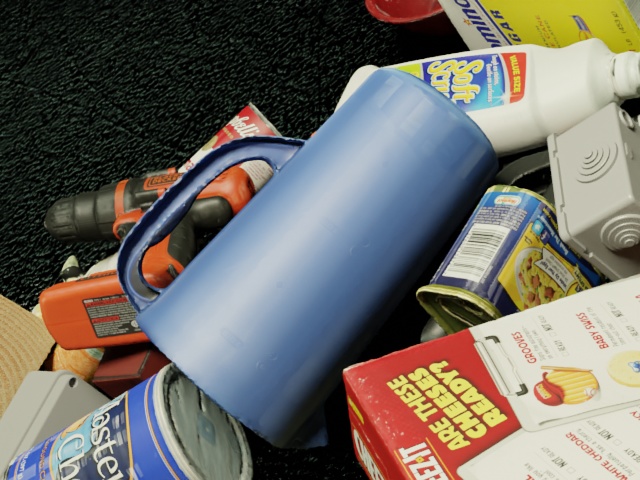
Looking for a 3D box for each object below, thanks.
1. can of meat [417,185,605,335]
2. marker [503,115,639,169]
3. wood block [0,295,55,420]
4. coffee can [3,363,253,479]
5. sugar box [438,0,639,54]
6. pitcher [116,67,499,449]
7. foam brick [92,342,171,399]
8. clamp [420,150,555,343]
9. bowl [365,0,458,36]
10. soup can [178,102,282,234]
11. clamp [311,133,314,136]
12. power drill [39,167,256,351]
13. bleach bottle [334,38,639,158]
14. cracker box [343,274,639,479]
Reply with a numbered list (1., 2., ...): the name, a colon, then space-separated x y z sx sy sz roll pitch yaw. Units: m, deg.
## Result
1. can of meat: 0.118 0.029 0.640 0.058 0.102 0.084 7 57 51
2. marker: 0.181 -0.063 0.741 0.121 0.020 0.020 -19 42 29
3. wood block: -0.315 0.104 0.929 0.206 0.090 0.090 -19 40 58
4. coffee can: -0.132 0.162 0.739 0.140 0.102 0.103 -31 38 16
5. sugar box: 0.173 -0.164 0.789 0.177 0.093 0.048 14 63 50
6. pitcher: -0.005 0.001 0.702 0.243 0.149 0.145 -50 47 -4
7. foam brick: -0.122 0.104 0.809 0.053 0.078 0.051 -10 45 35
8. clamp: 0.114 -0.009 0.735 0.171 0.039 0.120 -42 41 5
9. bowl: 0.121 -0.232 0.937 0.162 0.055 0.162 -25 40 23
10. soup can: -0.075 -0.062 0.941 0.102 0.068 0.069 -43 36 2
11. clamp: -0.031 0.004 0.860 0.165 0.036 0.210 -15 46 34
12. power drill: -0.151 0.007 0.830 0.184 0.057 0.187 -10 31 14
13. bleach bottle: 0.124 -0.103 0.783 0.251 0.068 0.102 -8 46 42
14. cracker box: 0.140 0.100 0.504 0.213 0.072 0.164 -17 34 -12
